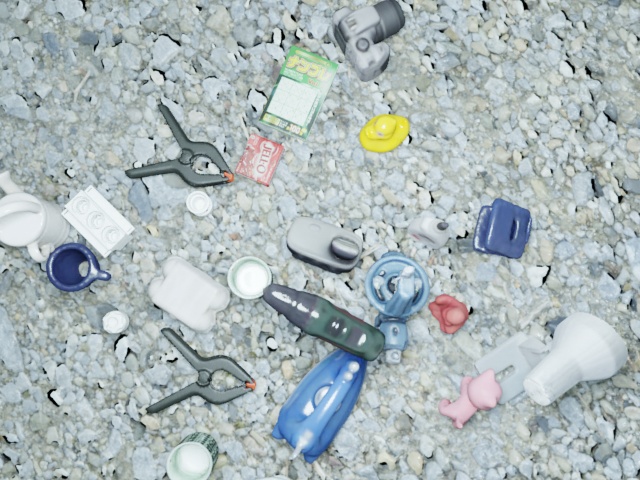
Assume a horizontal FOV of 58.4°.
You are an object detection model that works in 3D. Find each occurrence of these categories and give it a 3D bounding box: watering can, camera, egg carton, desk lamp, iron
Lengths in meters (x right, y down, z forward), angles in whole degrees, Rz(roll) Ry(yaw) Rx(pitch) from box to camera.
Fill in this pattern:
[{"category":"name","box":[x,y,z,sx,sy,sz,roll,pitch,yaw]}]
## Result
[{"category":"watering can","box":[-0.553,-0.042,1.054,0.173,0.194,0.101,42,85,3]},{"category":"camera","box":[0.110,-0.420,1.155,0.137,0.101,0.143,-29,86,-4]},{"category":"egg carton","box":[-0.254,0.107,1.109,0.150,0.069,0.107,33,84,2]},{"category":"desk lamp","box":[0.417,0.227,1.043,0.203,0.213,0.118,-33,86,-4]},{"category":"iron","box":[0.018,0.291,1.062,0.118,0.141,0.258,35,85,2]}]

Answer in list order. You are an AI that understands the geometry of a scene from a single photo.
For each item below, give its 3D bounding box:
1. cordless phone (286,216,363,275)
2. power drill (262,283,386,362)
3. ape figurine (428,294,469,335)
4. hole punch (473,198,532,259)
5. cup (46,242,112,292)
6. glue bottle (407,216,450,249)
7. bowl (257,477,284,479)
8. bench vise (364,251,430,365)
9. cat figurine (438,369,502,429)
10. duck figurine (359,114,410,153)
[{"category":"cordless phone","box":[0.010,0.004,1.068,0.147,0.185,0.094,17,84,1]},{"category":"power drill","box":[0.004,0.145,1.043,0.229,0.208,0.076,26,84,1]},{"category":"ape figurine","box":[0.254,0.144,1.108,0.076,0.092,0.078,6,84,-1]},{"category":"hole punch","box":[0.366,-0.022,1.128,0.101,0.091,0.109,13,84,0]},{"category":"cup","box":[-0.446,0.057,1.096,0.117,0.095,0.092,14,84,0]},{"category":"glue bottle","box":[0.215,-0.019,1.082,0.078,0.173,0.037,27,84,2]},{"category":"bowl","box":[-0.093,0.520,1.070,0.167,0.074,0.167,0,84,-1]},{"category":"bench vise","box":[0.153,0.118,1.043,0.121,0.219,0.207,-14,85,-3]},{"category":"cat figurine","box":[0.292,0.303,1.080,0.067,0.117,0.128,41,85,3]},{"category":"duck figurine","box":[0.132,-0.222,1.144,0.104,0.086,0.077,-19,85,-3]}]
